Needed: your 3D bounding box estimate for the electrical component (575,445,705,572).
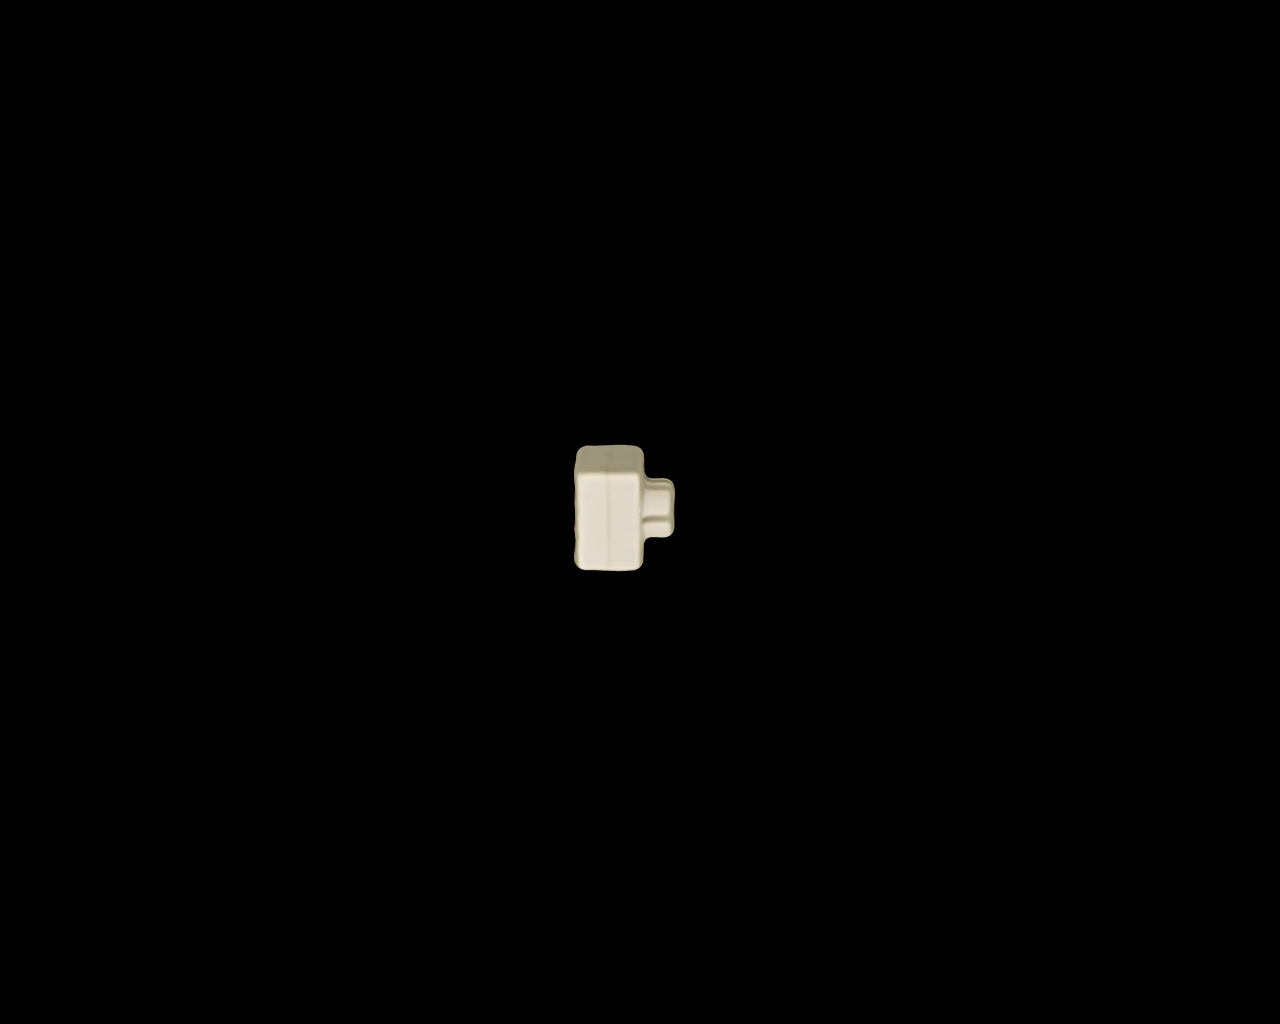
[{"bbox_3d":[0.001,-0.003,0.650,0.077,0.065,0.047,0,24,0],"label":"electrical component"}]
